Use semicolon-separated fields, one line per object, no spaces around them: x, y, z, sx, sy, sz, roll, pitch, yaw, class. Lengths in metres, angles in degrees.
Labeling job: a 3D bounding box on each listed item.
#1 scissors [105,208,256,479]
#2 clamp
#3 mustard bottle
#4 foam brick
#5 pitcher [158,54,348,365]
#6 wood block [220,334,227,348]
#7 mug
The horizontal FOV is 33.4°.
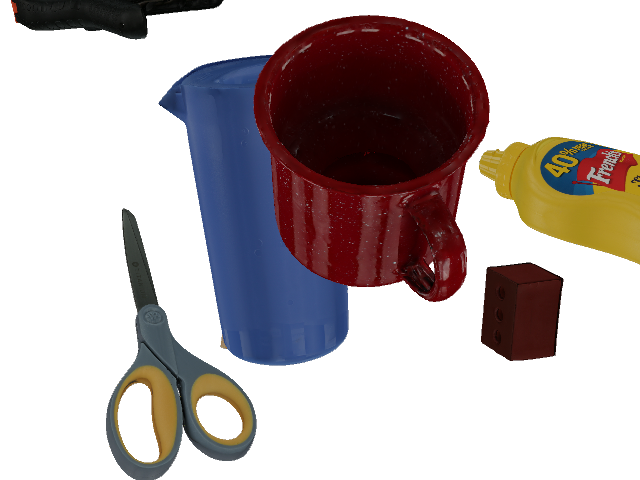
-0.086;0.060;0.659;0.096;0.201;0.016;11;-45;-13;scissors
-0.162;-0.184;0.825;0.172;0.039;0.120;14;24;33;clamp
0.192;-0.029;0.717;0.192;0.058;0.096;20;39;36;mustard bottle
0.185;0.065;0.986;0.051;0.078;0.053;-7;19;-24;foam brick
-0.027;-0.027;0.872;0.149;0.243;0.144;15;28;43;pitcher
-0.071;0.046;1.448;0.090;0.206;0.090;13;22;10;wood block
0.026;-0.025;0.446;0.093;0.117;0.081;-26;-30;-16;mug
